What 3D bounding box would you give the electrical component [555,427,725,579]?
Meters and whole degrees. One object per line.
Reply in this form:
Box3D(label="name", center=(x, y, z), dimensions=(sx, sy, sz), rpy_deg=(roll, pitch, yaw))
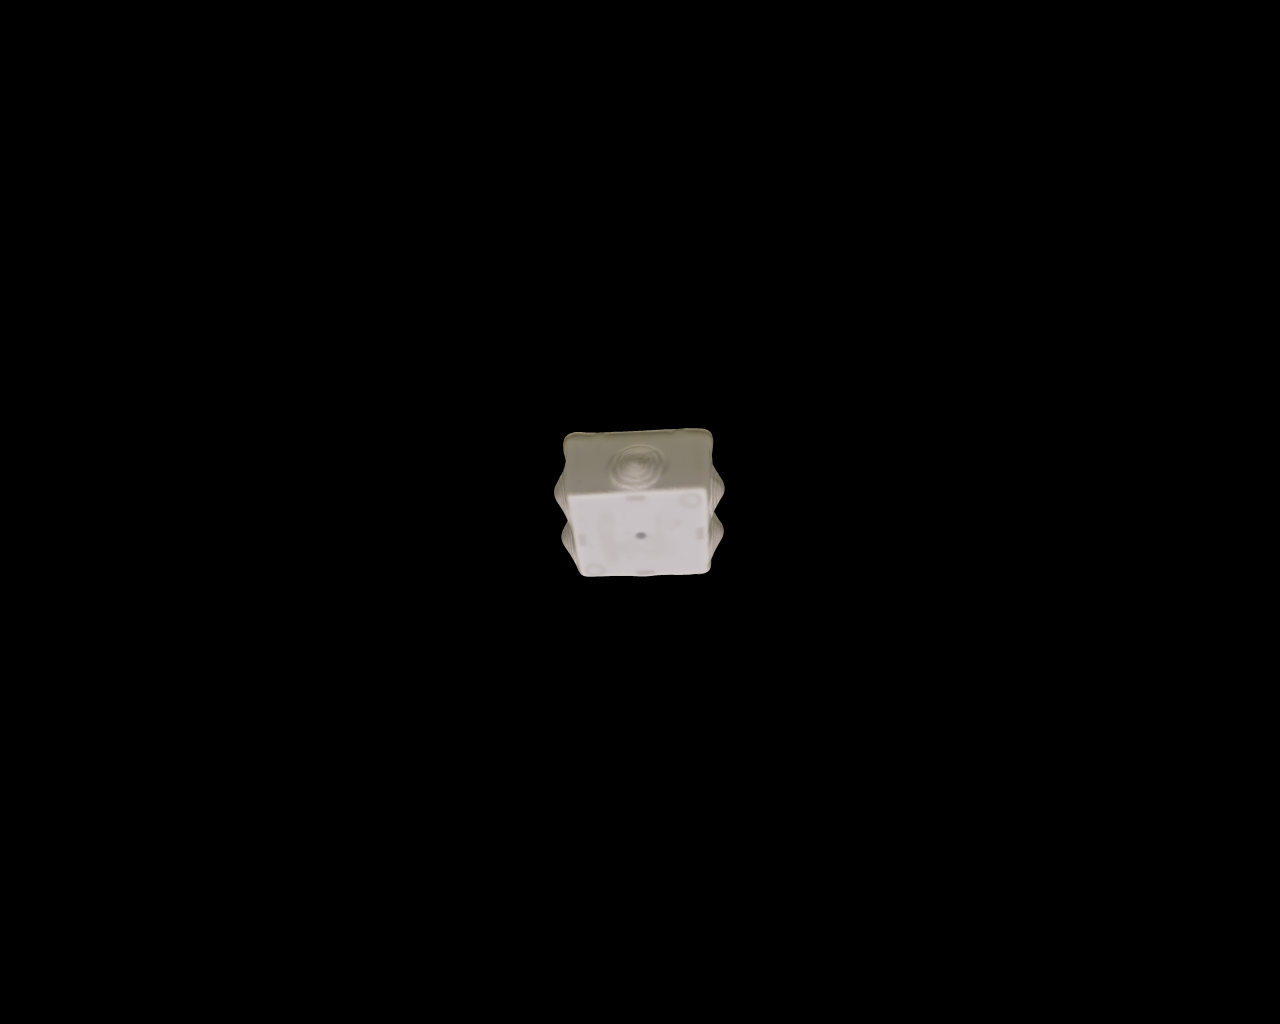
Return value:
Box3D(label="electrical component", center=(0.001, -0.003, 0.650), dimensions=(0.100, 0.048, 0.099), rpy_deg=(-2, -40, 2))
